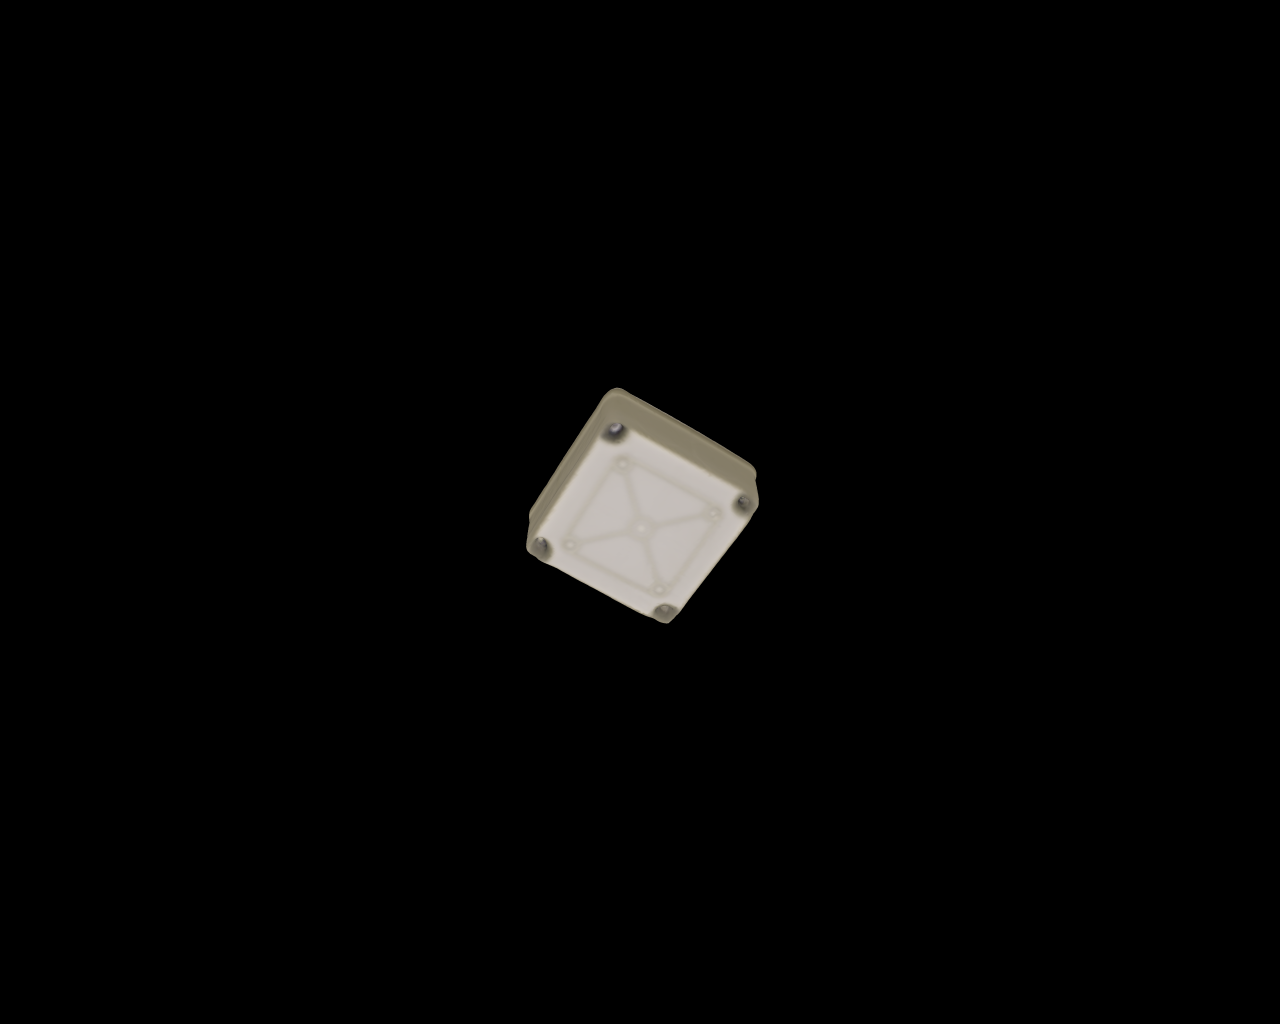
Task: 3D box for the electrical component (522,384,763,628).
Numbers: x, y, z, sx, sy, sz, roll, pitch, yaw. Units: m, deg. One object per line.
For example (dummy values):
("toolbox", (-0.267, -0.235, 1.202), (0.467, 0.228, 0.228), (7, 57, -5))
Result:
("electrical component", (0.001, -0.003, 0.650), (0.109, 0.108, 0.056), (29, 24, -14))
